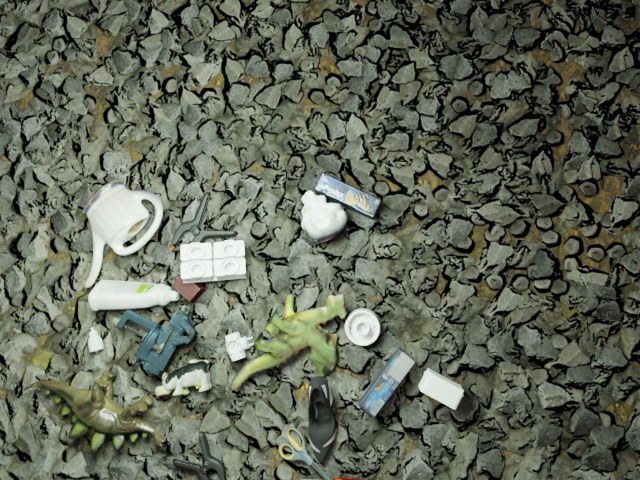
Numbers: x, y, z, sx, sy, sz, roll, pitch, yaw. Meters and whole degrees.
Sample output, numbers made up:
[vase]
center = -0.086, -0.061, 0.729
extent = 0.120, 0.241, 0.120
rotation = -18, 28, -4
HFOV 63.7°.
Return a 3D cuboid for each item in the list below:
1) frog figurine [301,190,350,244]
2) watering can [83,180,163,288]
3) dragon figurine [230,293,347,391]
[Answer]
[frog figurine]
center = 0.005, -0.077, 1.535
extent = 0.136, 0.124, 0.159
rotation = -24, 93, 21
[watering can]
center = -0.648, -0.036, 1.590
extent = 0.348, 0.103, 0.226
rotation = -43, 80, -2
[dragon figurine]
center = -0.062, 0.315, 1.499
extent = 0.243, 0.122, 0.409
rotation = 31, 95, 0
